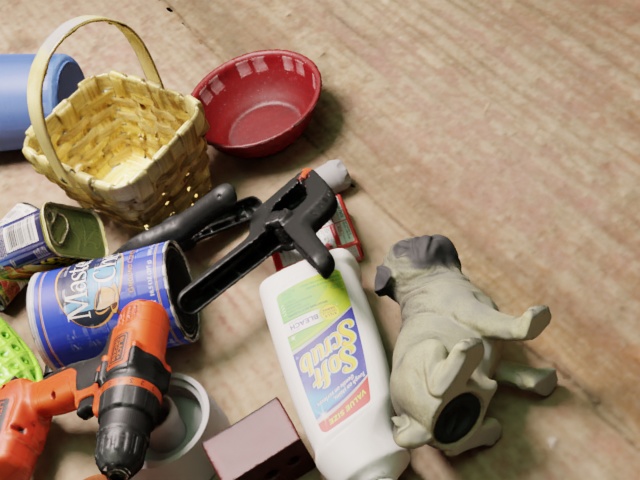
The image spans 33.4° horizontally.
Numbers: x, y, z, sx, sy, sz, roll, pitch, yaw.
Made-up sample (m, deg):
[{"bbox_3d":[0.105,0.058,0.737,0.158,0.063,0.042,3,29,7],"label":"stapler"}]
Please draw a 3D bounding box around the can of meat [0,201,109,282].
[{"bbox_3d":[-0.278,0.005,1.075,0.084,0.102,0.057,-20,78,20],"label":"can of meat"}]

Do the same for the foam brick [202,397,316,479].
[{"bbox_3d":[-0.052,0.185,0.919,0.078,0.053,0.051,-31,47,-8],"label":"foam brick"}]

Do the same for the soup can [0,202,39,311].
[{"bbox_3d":[-0.334,0.017,1.153,0.069,0.068,0.102,19,58,31],"label":"soup can"}]

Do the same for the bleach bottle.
[{"bbox_3d":[0.025,0.126,0.939,0.102,0.068,0.251,-22,49,-1],"label":"bleach bottle"}]

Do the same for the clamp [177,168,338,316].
[{"bbox_3d":[-0.028,-0.008,1.017,0.165,0.036,0.209,-11,29,34],"label":"clamp"}]

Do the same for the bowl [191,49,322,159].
[{"bbox_3d":[-0.069,-0.144,1.211,0.162,0.055,0.162,-10,48,11],"label":"bowl"}]

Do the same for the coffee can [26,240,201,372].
[{"bbox_3d":[-0.199,0.065,1.040,0.140,0.103,0.103,-14,47,7],"label":"coffee can"}]

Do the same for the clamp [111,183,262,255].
[{"bbox_3d":[-0.138,-0.008,1.107,0.172,0.120,0.039,-26,75,17],"label":"clamp"}]

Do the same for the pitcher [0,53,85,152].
[{"bbox_3d":[-0.410,-0.170,1.315,0.243,0.145,0.149,-2,62,13],"label":"pitcher"}]

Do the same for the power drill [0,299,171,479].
[{"bbox_3d":[-0.213,0.155,0.937,0.188,0.057,0.184,-27,35,23],"label":"power drill"}]

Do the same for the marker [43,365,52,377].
[{"bbox_3d":[-0.270,0.096,1.094,0.020,0.020,0.121,-14,47,7],"label":"marker"}]

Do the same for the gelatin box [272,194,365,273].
[{"bbox_3d":[-0.007,0.001,1.081,0.089,0.030,0.073,-21,46,1],"label":"gelatin box"}]
